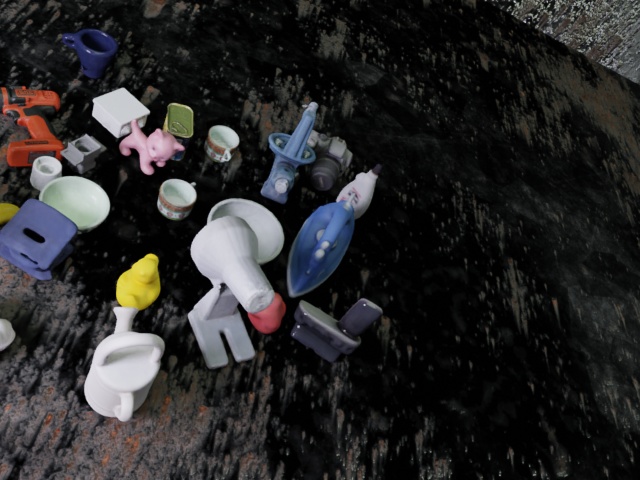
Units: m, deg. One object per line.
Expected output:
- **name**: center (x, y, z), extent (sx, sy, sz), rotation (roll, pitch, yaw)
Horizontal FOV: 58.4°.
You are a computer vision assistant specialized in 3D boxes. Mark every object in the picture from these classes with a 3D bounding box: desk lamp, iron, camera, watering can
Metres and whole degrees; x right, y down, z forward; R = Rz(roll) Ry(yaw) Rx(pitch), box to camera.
- **desk lamp**: center (-0.160, 0.092, 1.038), extent (0.118, 0.213, 0.203), rotation (-10, 60, -35)
- **iron**: center (0.012, 0.005, 1.261), extent (0.119, 0.141, 0.258), rotation (32, 45, -4)
- **camera**: center (0.007, -0.202, 1.453), extent (0.143, 0.100, 0.137), rotation (26, 46, -10)
- **watering can**: center (-0.304, 0.187, 0.891), extent (0.101, 0.194, 0.172), rotation (-18, 65, -39)

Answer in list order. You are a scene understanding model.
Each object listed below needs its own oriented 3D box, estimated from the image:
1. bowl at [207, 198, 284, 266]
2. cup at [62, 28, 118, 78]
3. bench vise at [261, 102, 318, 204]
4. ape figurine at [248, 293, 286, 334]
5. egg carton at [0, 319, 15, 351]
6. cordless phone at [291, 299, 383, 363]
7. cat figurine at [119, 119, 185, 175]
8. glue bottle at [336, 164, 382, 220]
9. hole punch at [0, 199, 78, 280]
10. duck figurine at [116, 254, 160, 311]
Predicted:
- **bowl**: center (-0.164, -0.002, 1.209), extent (0.168, 0.074, 0.167), rotation (16, 48, -19)
- **cup**: center (-0.532, -0.425, 1.319), extent (0.118, 0.095, 0.091), rotation (8, 52, -25)
- **bench vise**: center (-0.053, -0.199, 1.331), extent (0.122, 0.219, 0.207), rotation (8, 51, -25)
- **ape figurine**: center (-0.098, 0.136, 1.125), extent (0.078, 0.092, 0.076), rotation (9, 51, -24)
- **egg carton**: center (-0.553, 0.147, 0.864), extent (0.151, 0.069, 0.107), rotation (-29, 73, -42)
- **cordless phone**: center (0.034, 0.147, 1.128), extent (0.148, 0.185, 0.094), rotation (30, 45, -5)
- **cat figurine**: center (-0.359, -0.208, 1.230), extent (0.128, 0.117, 0.067), rotation (39, 45, 3)
- **glue bottle**: center (0.105, -0.127, 1.399), extent (0.078, 0.173, 0.037), rotation (48, 46, 12)
- **hole punch**: center (-0.493, -0.001, 1.003), extent (0.109, 0.091, 0.101), rotation (32, 45, -4)
- **duck figurine**: center (-0.325, 0.072, 1.047), extent (0.077, 0.086, 0.104), rotation (26, 46, -10)
